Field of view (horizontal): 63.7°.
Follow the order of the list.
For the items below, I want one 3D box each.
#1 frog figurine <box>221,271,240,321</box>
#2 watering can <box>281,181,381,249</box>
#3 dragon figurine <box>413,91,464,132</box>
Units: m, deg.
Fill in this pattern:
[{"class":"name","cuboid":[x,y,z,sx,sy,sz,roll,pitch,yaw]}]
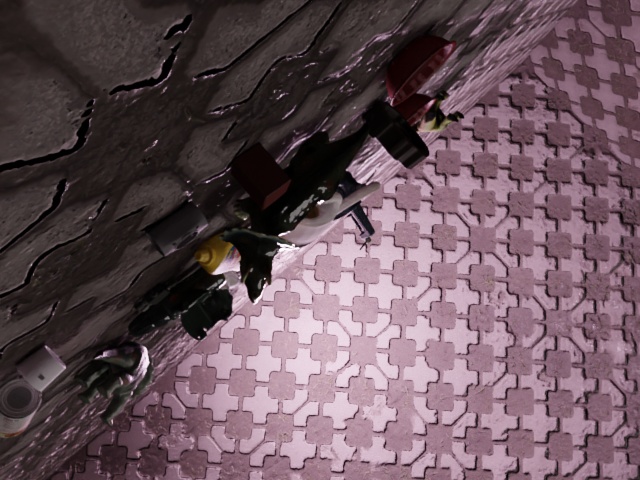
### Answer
[{"class":"frog figurine","cuboid":[-0.273,0.120,1.334,0.122,0.162,0.136,19,-17,-17]},{"class":"watering can","cuboid":[0.004,-0.074,1.473,0.350,0.105,0.220,-17,-18,-32]},{"class":"dragon figurine","cuboid":[0.333,-0.374,1.709,0.239,0.122,0.416,-35,-1,36]}]
